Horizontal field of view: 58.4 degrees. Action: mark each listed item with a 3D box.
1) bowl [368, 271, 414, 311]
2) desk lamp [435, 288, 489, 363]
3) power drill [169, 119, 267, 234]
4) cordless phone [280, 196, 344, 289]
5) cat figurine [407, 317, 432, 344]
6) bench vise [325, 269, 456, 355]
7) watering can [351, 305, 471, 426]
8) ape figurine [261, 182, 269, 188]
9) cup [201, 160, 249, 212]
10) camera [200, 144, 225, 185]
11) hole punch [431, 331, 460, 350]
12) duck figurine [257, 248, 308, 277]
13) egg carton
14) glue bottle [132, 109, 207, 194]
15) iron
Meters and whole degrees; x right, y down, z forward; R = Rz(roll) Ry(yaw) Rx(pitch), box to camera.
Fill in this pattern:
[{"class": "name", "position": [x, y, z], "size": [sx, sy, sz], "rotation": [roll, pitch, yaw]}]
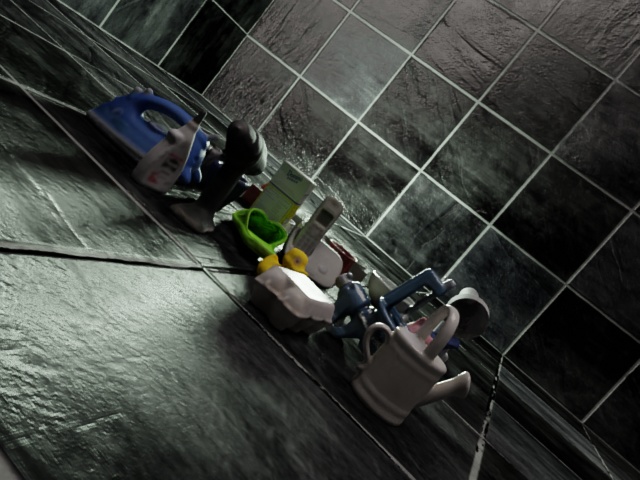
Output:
[{"class": "bowl", "position": [0.195, 0.167, 1.646], "size": [0.167, 0.074, 0.167], "rotation": [39, 7, -6]}, {"class": "desk lamp", "position": [0.374, 0.230, 1.606], "size": [0.118, 0.213, 0.203], "rotation": [39, 7, 2]}, {"class": "power drill", "position": [-0.170, -0.114, 1.023], "size": [0.075, 0.208, 0.230], "rotation": [40, 7, 2]}, {"class": "cordless phone", "position": [0.012, 0.005, 1.293], "size": [0.148, 0.185, 0.094], "rotation": [37, 8, -18]}, {"class": "cat figurine", "position": [0.174, 0.198, 1.199], "size": [0.127, 0.117, 0.067], "rotation": [41, 8, 11]}, {"class": "bench vise", "position": [0.123, 0.118, 1.028], "size": [0.207, 0.219, 0.121], "rotation": [40, 7, 2]}, {"class": "watering can", "position": [0.151, 0.183, 0.879], "size": [0.173, 0.194, 0.100], "rotation": [36, 8, -25]}, {"class": "ape figurine", "position": [-0.151, -0.156, 1.804], "size": [0.076, 0.092, 0.078], "rotation": [45, 9, 36]}, {"class": "cup", "position": [-0.216, -0.114, 1.231], "size": [0.092, 0.095, 0.117], "rotation": [36, 8, -27]}, {"class": "camera", "position": [-0.257, -0.179, 1.395], "size": [0.143, 0.100, 0.137], "rotation": [38, 7, -7]}, {"class": "hole punch", "position": [0.302, 0.270, 1.497], "size": [0.101, 0.091, 0.109], "rotation": [40, 7, 7]}, {"class": "duck figurine", "position": [-0.061, 0.052, 1.045], "size": [0.078, 0.086, 0.104], "rotation": [31, 11, -47]}, {"class": "egg carton", "position": [-0.042, 0.099, 0.921], "size": [0.107, 0.069, 0.151], "rotation": [43, 8, 26]}, {"class": "glue bottle", "position": [-0.259, -0.164, 1.026], "size": [0.037, 0.173, 0.078], "rotation": [43, 8, 26]}, {"class": "iron", "position": [-0.332, -0.227, 1.159], "size": [0.258, 0.141, 0.118], "rotation": [39, 7, -3]}]
